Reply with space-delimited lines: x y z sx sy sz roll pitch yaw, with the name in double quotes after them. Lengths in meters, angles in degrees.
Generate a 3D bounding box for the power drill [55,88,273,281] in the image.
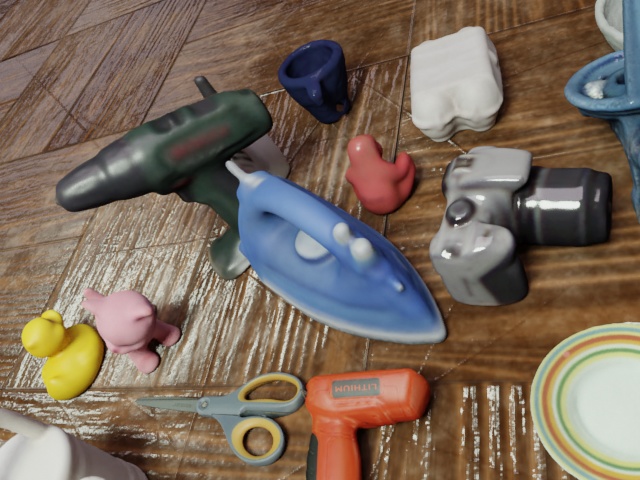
-0.134 -0.052 0.636 0.230 0.209 0.075 -38 44 -4 "power drill"

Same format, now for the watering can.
-0.234 0.207 0.481 0.172 0.195 0.101 -19 46 15 "watering can"

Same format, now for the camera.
0.179 -0.023 0.507 0.136 0.101 0.143 3 55 32 "camera"

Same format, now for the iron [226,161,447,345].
0.005 0.002 0.557 0.257 0.142 0.119 28 70 43 "iron"

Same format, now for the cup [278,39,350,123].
0.004 -0.196 0.762 0.091 0.095 0.117 -21 45 13 "cup"

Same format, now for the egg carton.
0.161 -0.188 0.683 0.107 0.070 0.150 -13 48 20 "egg carton"

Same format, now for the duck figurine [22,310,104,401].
-0.310 0.129 0.671 0.077 0.086 0.104 -25 45 9 "duck figurine"

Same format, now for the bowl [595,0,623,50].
0.375 -0.224 0.586 0.167 0.075 0.167 -16 47 18 "bowl"

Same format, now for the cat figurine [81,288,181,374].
-0.218 0.086 0.631 0.127 0.118 0.067 23 67 41 "cat figurine"

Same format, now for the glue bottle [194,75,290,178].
-0.107 -0.136 0.719 0.077 0.174 0.037 5 56 33 "glue bottle"

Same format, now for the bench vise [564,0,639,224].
0.278 -0.129 0.455 0.121 0.220 0.207 -28 44 6 "bench vise"

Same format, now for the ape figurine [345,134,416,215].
0.060 -0.079 0.631 0.077 0.092 0.076 3 55 32 "ape figurine"
